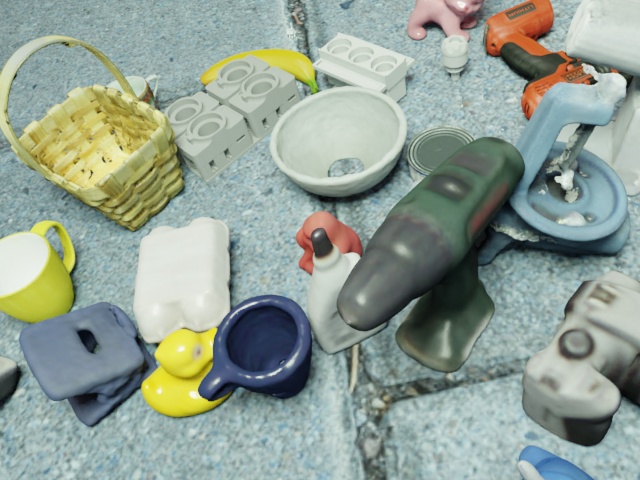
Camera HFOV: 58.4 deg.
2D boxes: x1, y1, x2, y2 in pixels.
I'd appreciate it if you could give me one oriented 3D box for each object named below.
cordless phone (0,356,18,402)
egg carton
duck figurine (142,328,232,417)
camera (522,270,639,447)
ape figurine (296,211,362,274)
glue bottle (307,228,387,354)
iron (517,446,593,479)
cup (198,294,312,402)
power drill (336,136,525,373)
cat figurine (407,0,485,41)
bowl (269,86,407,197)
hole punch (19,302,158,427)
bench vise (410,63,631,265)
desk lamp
[{"bbox_3d":[-0.419,0.120,0.576,0.147,0.185,0.094,5,55,17],"label":"cordless phone"},{"bbox_3d":[-0.150,0.044,0.641,0.107,0.069,0.150,-13,52,5],"label":"egg carton"},{"bbox_3d":[-0.133,0.123,0.566,0.104,0.086,0.077,-27,52,-7],"label":"duck figurine"},{"bbox_3d":[0.260,0.107,0.472,0.136,0.101,0.143,32,67,32],"label":"camera"},{"bbox_3d":[0.006,0.002,0.619,0.076,0.092,0.077,-17,52,1],"label":"ape figurine"},{"bbox_3d":[0.017,0.044,0.533,0.078,0.173,0.037,-25,52,-5],"label":"glue bottle"},{"bbox_3d":[0.220,0.236,0.358,0.257,0.142,0.119,33,67,32],"label":"iron"},{"bbox_3d":[-0.054,0.121,0.543,0.118,0.095,0.091,-40,55,-17],"label":"cup"},{"bbox_3d":[0.104,0.028,0.501,0.075,0.209,0.230,25,63,29],"label":"power drill"},{"bbox_3d":[0.188,-0.351,0.823,0.127,0.118,0.067,14,58,23],"label":"cat figurine"},{"bbox_3d":[0.027,-0.109,0.709,0.167,0.075,0.167,-7,53,9],"label":"bowl"},{"bbox_3d":[-0.239,0.116,0.595,0.101,0.091,0.108,-38,54,-15],"label":"hole punch"},{"bbox_3d":[0.192,-0.051,0.531,0.207,0.220,0.121,-14,52,4],"label":"bench vise"},{"bbox_3d":[0.321,-0.146,0.575,0.202,0.214,0.118,6,55,18],"label":"desk lamp"}]
